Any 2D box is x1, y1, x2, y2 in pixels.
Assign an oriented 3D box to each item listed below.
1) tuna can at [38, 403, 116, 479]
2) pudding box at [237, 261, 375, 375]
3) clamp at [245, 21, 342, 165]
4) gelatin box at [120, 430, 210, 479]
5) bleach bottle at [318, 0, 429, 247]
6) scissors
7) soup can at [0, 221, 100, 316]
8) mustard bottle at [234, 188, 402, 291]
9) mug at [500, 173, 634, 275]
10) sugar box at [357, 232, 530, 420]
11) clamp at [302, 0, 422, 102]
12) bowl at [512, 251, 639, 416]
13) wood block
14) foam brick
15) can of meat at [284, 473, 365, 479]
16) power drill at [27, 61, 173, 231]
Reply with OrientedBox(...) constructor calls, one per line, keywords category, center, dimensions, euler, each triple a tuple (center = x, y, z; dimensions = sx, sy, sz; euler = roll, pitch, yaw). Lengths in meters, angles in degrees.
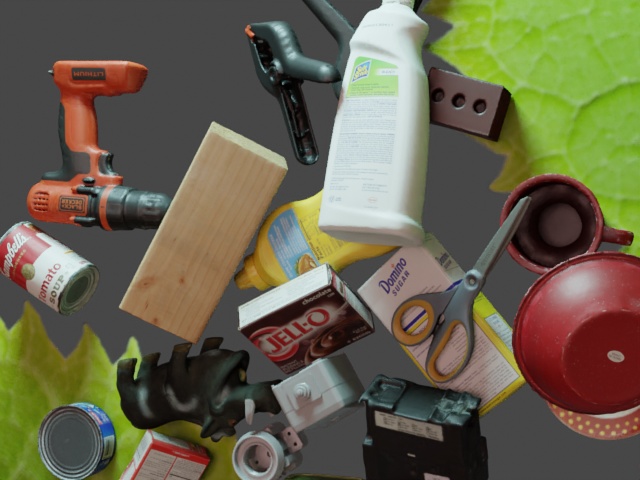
OrientedBox(category="tuna can", center=(-0.276, 0.228, 1.213), dimensions=(0.086, 0.033, 0.086), euler=(0, 89, 21))
OrientedBox(category="pudding box", center=(-0.015, 0.081, 1.088), dimensions=(0.114, 0.090, 0.039), euler=(-29, 41, 16))
OrientedBox(category="clamp", center=(-0.028, -0.175, 1.092), dimensions=(0.171, 0.039, 0.120), euler=(62, 143, 26))
OrientedBox(category="gelatin box", center=(-0.172, 0.256, 1.155), dimensions=(0.089, 0.073, 0.030), euler=(-60, 28, 11))
OrientedBox(category="bleach bottle", center=(0.066, -0.123, 1.025), dimensions=(0.103, 0.068, 0.251), euler=(5, 79, 28))
OrientedBox(category="scissors", center=(0.126, 0.038, 1.006), dimensions=(0.096, 0.016, 0.202), euler=(24, 109, 27))
OrientedBox(category="soup can", center=(-0.310, 0.033, 1.212), dimensions=(0.102, 0.068, 0.068), euler=(31, 99, 17))
OrientedBox(category="mustard bottle", center=(-0.007, 0.001, 1.103), dimensions=(0.192, 0.058, 0.096), euler=(-29, 84, 17))
OrientedBox(category="mug", center=(0.234, -0.012, 1.000), dimensions=(0.117, 0.081, 0.093), euler=(8, 92, 21))
OrientedBox(category="sugar box", center=(0.126, 0.087, 1.051), dimensions=(0.093, 0.048, 0.176), euler=(-46, 72, 29))
OrientedBox(category="clamp", center=(0.045, -0.200, 1.098), dimensions=(0.165, 0.036, 0.210), euler=(0, 89, 20))
OrientedBox(category="bowl", center=(0.255, 0.094, 0.949), dimensions=(0.162, 0.055, 0.162), euler=(1, 108, 2))
OrientedBox(category="wood block", center=(-0.120, -0.009, 1.115), dimensions=(0.090, 0.091, 0.206), euler=(26, 99, -9))
OrientedBox(category="foam brick", center=(0.142, -0.134, 1.053), dimensions=(0.078, 0.051, 0.053), euler=(18, 95, 20))
OrientedBox(category="can of meat", center=(0.009, 0.287, 1.093), dimensions=(0.102, 0.057, 0.084), euler=(0, 87, 20))
OrientedBox(category="power drill", center=(-0.238, -0.104, 1.193), dimensions=(0.185, 0.057, 0.187), euler=(5, 90, 17))
